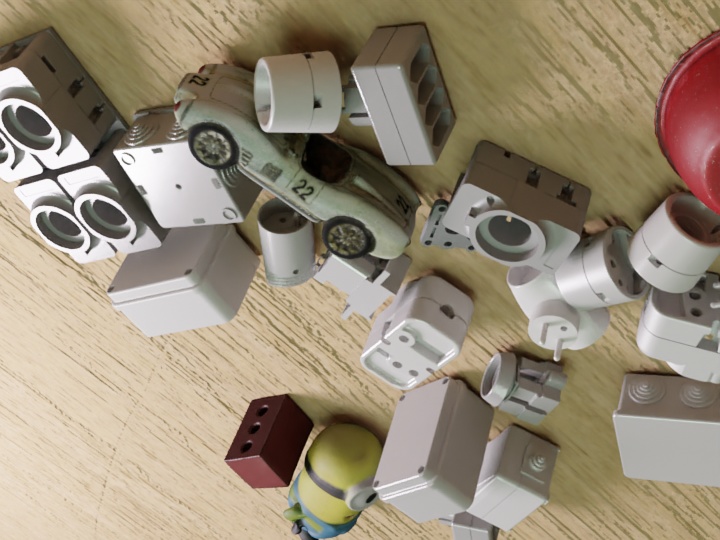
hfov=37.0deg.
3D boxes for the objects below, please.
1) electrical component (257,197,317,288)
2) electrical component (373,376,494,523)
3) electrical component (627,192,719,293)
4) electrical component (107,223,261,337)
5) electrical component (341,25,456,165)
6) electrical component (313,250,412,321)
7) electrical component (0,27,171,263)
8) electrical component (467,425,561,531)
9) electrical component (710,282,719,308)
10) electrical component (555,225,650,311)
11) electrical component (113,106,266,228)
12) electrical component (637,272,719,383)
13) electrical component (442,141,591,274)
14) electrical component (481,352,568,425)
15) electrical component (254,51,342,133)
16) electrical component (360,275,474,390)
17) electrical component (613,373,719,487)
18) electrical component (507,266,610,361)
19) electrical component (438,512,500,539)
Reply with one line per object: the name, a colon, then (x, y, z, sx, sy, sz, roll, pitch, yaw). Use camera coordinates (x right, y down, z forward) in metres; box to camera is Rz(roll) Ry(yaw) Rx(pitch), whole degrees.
electrical component: (-0.059, -0.017, 0.883, 0.043, 0.043, 0.081, 12, 140, 13)
electrical component: (0.066, 0.160, 0.966, 0.057, 0.113, 0.078, 39, 138, -22)
electrical component: (0.220, -0.020, 0.738, 0.055, 0.055, 0.047, 26, 137, -3)
electrical component: (-0.153, 0.006, 0.927, 0.113, 0.078, 0.057, -11, 132, 35)
electrical component: (0.014, -0.117, 0.734, 0.076, 0.047, 0.083, 2, 136, 28)
electrical component: (0.000, 0.000, 0.876, 0.064, 0.042, 0.081, 34, 139, -7)
electrical component: (-0.242, -0.092, 0.875, 0.105, 0.060, 0.186, -10, 130, 34)
electrical component: (0.140, 0.190, 1.004, 0.061, 0.061, 0.096, 27, 140, -4)
electrical component: (0.277, 0.012, 0.727, 0.079, 0.077, 0.044, -9, 131, 33)
electrical component: (0.175, 0.000, 0.782, 0.055, 0.055, 0.047, 43, 140, -22)
electrical component: (-0.133, -0.080, 0.845, 0.100, 0.048, 0.099, -3, 133, 29)
electrical component: (0.256, 0.042, 0.789, 0.095, 0.053, 0.059, 15, 140, 10)
electrical component: (0.111, -0.041, 0.765, 0.089, 0.055, 0.050, 25, 141, -2)
electrical component: (0.137, 0.099, 0.917, 0.055, 0.048, 0.066, 20, 141, -8)
electrical component: (-0.043, -0.119, 0.727, 0.047, 0.055, 0.055, -6, 145, -19)
electrical component: (0.049, 0.049, 0.893, 0.054, 0.059, 0.095, 33, 139, -12)
electrical component: (0.262, 0.131, 0.889, 0.100, 0.048, 0.099, 2, 136, 24)
electrical component: (0.148, 0.033, 0.811, 0.043, 0.079, 0.077, -26, 121, 37)
electrical component: (0.101, 0.238, 1.072, 0.077, 0.065, 0.047, 7, 138, 19)
